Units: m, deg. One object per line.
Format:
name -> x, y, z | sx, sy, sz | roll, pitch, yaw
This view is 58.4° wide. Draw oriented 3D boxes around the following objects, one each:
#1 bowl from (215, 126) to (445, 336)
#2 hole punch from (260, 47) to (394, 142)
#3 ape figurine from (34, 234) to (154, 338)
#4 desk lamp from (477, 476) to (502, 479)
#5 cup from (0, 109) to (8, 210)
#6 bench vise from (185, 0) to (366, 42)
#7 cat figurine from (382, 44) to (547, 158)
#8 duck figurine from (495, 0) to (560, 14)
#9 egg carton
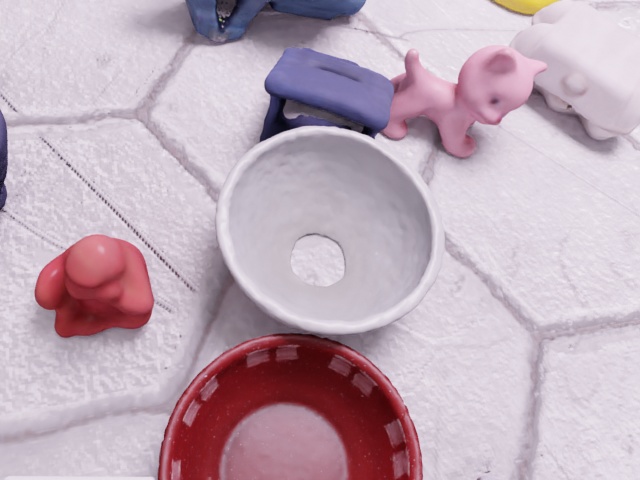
bowl -> 0.004, 0.002, 0.434 | 0.167, 0.074, 0.167 | 5, 63, -9
hole punch -> 0.006, -0.122, 0.488 | 0.108, 0.091, 0.101 | 17, 62, -3
ape figurine -> -0.147, 0.026, 0.380 | 0.078, 0.092, 0.076 | 29, 62, 3
desk lamp -> 0.211, 0.198, 0.301 | 0.203, 0.213, 0.118 | 17, 62, -3
cup -> -0.246, -0.039, 0.390 | 0.092, 0.095, 0.117 | -32, 74, -24
bench vise -> -0.034, -0.265, 0.477 | 0.208, 0.219, 0.121 | -30, 73, -23
cat figurine -> 0.127, -0.136, 0.505 | 0.128, 0.117, 0.067 | 13, 62, -5
duck figurine -> 0.236, -0.308, 0.632 | 0.104, 0.086, 0.077 | 12, 62, -6
egg carton -> 0.267, -0.173, 0.581 | 0.150, 0.069, 0.107 | 38, 63, 8
